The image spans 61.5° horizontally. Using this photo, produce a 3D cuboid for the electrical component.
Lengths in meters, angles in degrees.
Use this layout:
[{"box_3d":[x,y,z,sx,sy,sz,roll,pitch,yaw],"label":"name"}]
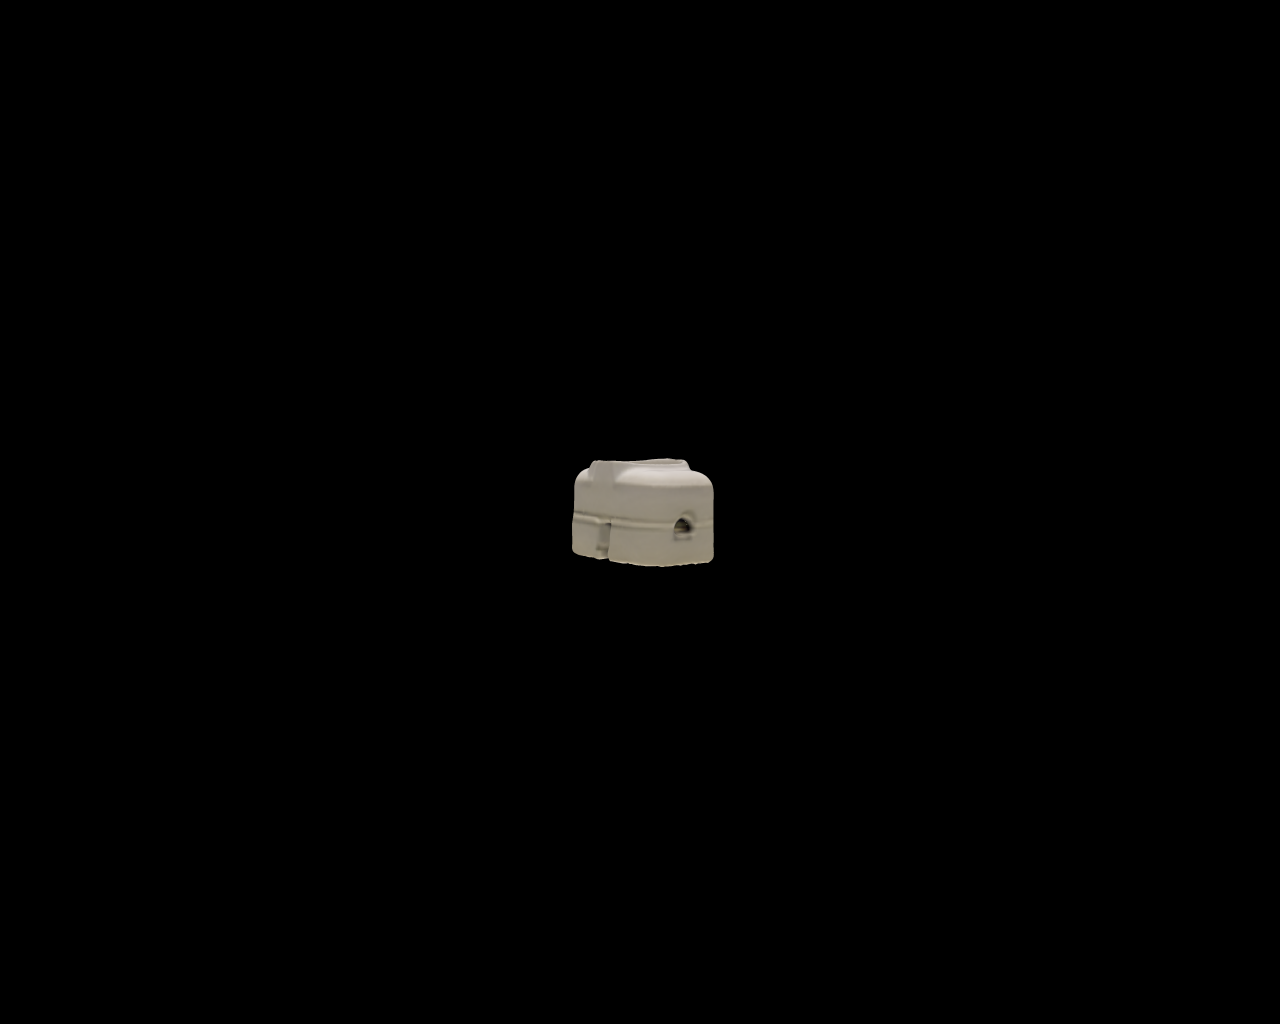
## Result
[{"box_3d":[0.001,-0.003,0.650,0.054,0.059,0.095,-3,6,-32],"label":"electrical component"}]
